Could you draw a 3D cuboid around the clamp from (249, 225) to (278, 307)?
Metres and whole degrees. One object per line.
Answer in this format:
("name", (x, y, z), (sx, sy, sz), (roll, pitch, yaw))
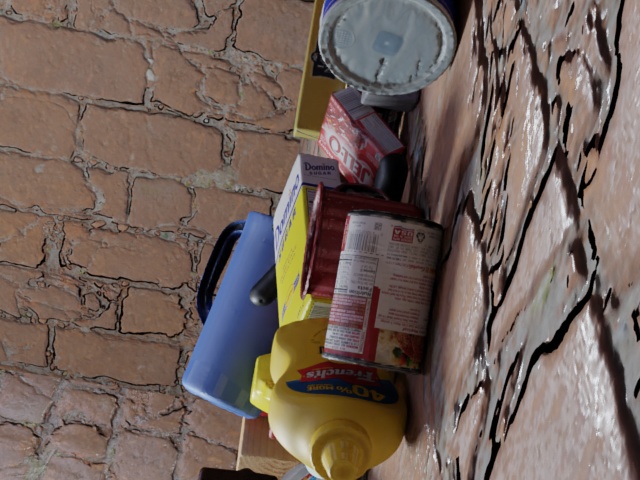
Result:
("clamp", (-0.007, 0.001, 1.076), (0.172, 0.039, 0.120), (-30, 35, 44))

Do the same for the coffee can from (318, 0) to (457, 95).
("coffee can", (0.055, -0.198, 0.834), (0.103, 0.102, 0.140), (105, 174, -50))

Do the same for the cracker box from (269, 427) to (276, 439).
("cracker box", (-0.001, 0.089, 1.156), (0.213, 0.072, 0.164), (-85, 7, -55))

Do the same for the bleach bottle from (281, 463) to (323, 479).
("bleach bottle", (-0.015, 0.246, 0.888), (0.102, 0.068, 0.251), (-41, 6, 2))

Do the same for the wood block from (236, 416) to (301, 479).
("wood block", (-0.063, 0.261, 1.466), (0.206, 0.090, 0.091), (-88, 7, -58))

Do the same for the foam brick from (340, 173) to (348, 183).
("foam brick", (0.035, -0.059, 1.126), (0.078, 0.053, 0.051), (104, 174, -58))

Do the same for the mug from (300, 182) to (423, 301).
("mug", (0.033, -0.001, 0.836), (0.117, 0.081, 0.093), (-86, 6, -48))

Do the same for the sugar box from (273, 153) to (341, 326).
("sugar box", (-0.009, 0.016, 0.943), (0.176, 0.048, 0.093), (-99, 24, -43))

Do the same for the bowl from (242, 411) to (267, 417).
("bowl", (-0.044, 0.171, 1.412), (0.162, 0.055, 0.162), (-48, 23, 28))

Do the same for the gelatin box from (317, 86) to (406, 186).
("gelatin box", (0.038, -0.088, 1.001), (0.089, 0.030, 0.073), (53, 151, 23))

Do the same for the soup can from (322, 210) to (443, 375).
("soup can", (0.043, 0.035, 0.723), (0.068, 0.068, 0.102), (143, 137, -84))

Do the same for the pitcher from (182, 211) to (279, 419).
("pitcher", (-0.085, 0.092, 1.347), (0.243, 0.145, 0.149), (-65, 13, -7))

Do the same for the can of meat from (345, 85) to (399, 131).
("can of meat", (0.050, -0.133, 1.076), (0.102, 0.057, 0.084), (-86, 5, -49))

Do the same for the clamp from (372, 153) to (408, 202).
("clamp", (0.037, 0.030, 0.932), (0.165, 0.036, 0.210), (142, 131, -67))

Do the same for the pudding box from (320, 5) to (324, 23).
("pudding box", (0.046, -0.208, 1.060), (0.113, 0.090, 0.039), (-91, 11, -64))

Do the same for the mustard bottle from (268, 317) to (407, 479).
("mustard bottle", (0.012, 0.116, 0.755), (0.191, 0.096, 0.058), (-93, 14, -72))
